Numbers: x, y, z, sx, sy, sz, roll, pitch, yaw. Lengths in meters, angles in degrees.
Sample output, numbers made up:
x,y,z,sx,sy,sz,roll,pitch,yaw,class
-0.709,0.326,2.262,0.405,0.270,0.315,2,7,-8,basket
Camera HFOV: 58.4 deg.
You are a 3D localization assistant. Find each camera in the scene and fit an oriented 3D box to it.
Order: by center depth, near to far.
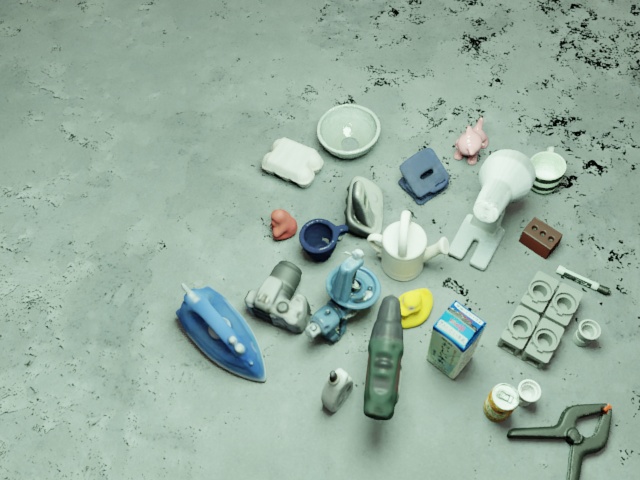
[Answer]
x,y,z,sx,sy,sz,roll,pitch,yaw,class
-0.082,0.118,1.291,0.143,0.101,0.137,20,65,16,camera

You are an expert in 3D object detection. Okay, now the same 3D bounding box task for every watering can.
x,y,z,sx,sy,sz,roll,pitch,yaw,class
0.195,0.006,1.275,0.173,0.194,0.101,-10,61,0,watering can

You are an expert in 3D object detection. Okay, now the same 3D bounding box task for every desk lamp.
x,y,z,sx,sy,sz,roll,pitch,yaw,class
0.387,-0.071,1.290,0.117,0.214,0.203,25,66,18,desk lamp

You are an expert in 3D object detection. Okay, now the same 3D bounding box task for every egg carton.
x,y,z,sx,sy,sz,roll,pitch,yaw,class
-0.071,-0.201,1.485,0.150,0.069,0.107,23,66,17,egg carton

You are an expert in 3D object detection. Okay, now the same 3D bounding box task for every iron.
x,y,z,sx,sy,sz,roll,pitch,yaw,class
-0.211,0.196,1.236,0.119,0.141,0.257,-42,66,-17,iron

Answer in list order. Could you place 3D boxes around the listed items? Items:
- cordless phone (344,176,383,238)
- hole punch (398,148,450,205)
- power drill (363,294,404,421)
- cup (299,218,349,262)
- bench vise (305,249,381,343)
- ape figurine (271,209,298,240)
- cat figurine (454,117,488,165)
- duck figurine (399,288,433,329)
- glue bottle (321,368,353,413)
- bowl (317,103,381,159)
x,y,z,sx,sy,sz,roll,pitch,yaw,class
0.103,-0.103,1.349,0.094,0.185,0.147,0,61,6,cordless phone
0.261,-0.160,1.421,0.109,0.091,0.101,-33,63,-13,hole punch
0.127,0.249,1.138,0.075,0.208,0.229,5,62,8,power drill
0.012,0.005,1.349,0.118,0.095,0.091,-19,61,-6,cup
0.056,0.121,1.209,0.121,0.220,0.207,20,65,16,bench vise
-0.095,-0.045,1.387,0.076,0.092,0.078,16,64,14,ape figurine
0.384,-0.253,1.446,0.067,0.118,0.128,25,66,18,cat figurine
0.206,0.139,1.262,0.105,0.086,0.077,-38,64,-15,duck figurine
0.032,0.290,1.144,0.037,0.173,0.078,33,69,21,glue bottle
0.076,-0.273,1.509,0.167,0.075,0.167,-2,61,4,bowl
